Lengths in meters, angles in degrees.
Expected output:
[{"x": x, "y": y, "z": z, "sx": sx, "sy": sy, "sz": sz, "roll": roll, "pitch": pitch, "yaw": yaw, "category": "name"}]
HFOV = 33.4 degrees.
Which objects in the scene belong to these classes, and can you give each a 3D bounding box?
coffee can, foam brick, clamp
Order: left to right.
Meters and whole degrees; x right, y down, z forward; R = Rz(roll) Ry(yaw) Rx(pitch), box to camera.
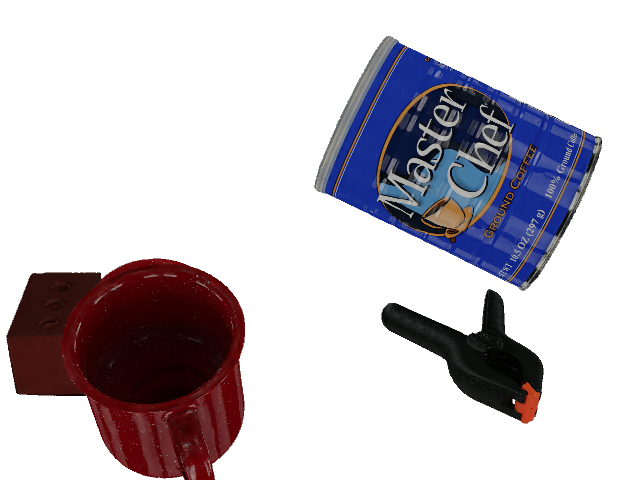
[{"x": -0.182, "y": 0.064, "z": 0.744, "sx": 0.053, "sy": 0.051, "sz": 0.078, "roll": 0, "pitch": 31, "yaw": -2, "category": "foam brick"}, {"x": 0.081, "y": -0.046, "z": 0.641, "sx": 0.140, "sy": 0.103, "sz": 0.103, "roll": 26, "pitch": 2, "yaw": 4, "category": "coffee can"}, {"x": 0.144, "y": 0.092, "z": 0.921, "sx": 0.120, "sy": 0.039, "sz": 0.172, "roll": -17, "pitch": 38, "yaw": -26, "category": "clamp"}]

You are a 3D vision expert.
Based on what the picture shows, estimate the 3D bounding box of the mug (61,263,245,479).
[{"x": -0.078, "y": 0.081, "z": 0.562, "sx": 0.093, "sy": 0.117, "sz": 0.081, "roll": -20, "pitch": -39, "yaw": -15, "category": "mug"}]

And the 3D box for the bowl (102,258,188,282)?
[{"x": -0.163, "y": 0.069, "z": 0.982, "sx": 0.162, "sy": 0.162, "sz": 0.055, "roll": 0, "pitch": -43, "yaw": 19, "category": "bowl"}]
